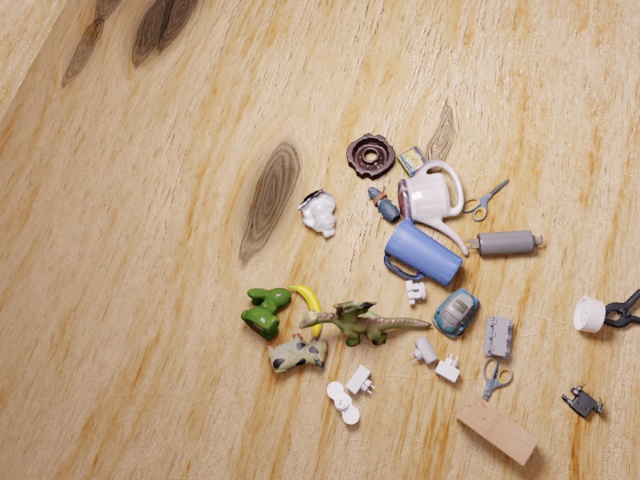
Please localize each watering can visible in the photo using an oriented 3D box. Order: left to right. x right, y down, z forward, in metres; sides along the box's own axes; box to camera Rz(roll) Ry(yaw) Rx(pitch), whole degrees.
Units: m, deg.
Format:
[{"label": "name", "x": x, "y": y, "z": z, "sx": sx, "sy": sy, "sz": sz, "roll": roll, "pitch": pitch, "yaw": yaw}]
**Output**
[{"label": "watering can", "x": 0.386, "y": -0.106, "z": 1.768, "sx": 0.224, "sy": 0.103, "sz": 0.351, "roll": -8, "pitch": 77, "yaw": 6}]

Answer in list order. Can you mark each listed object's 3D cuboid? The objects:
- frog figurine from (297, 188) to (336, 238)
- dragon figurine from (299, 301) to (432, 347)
[{"label": "frog figurine", "x": 0.006, "y": -0.092, "z": 1.830, "sx": 0.139, "sy": 0.123, "sz": 0.158, "roll": -41, "pitch": 106, "yaw": -16}, {"label": "dragon figurine", "x": 0.140, "y": 0.245, "z": 1.599, "sx": 0.410, "sy": 0.238, "sz": 0.124, "roll": -7, "pitch": 66, "yaw": 8}]
